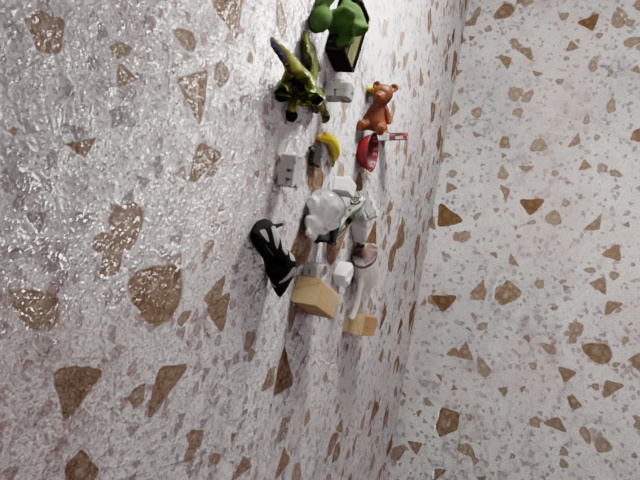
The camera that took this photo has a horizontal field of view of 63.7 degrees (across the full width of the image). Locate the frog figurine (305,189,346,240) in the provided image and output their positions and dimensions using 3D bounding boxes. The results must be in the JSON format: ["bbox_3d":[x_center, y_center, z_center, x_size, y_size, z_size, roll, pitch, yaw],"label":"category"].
[{"bbox_3d":[0.005,-0.083,1.654,0.136,0.121,0.162,52,51,-16],"label":"frog figurine"}]

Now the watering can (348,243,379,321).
[{"bbox_3d":[0.184,0.158,2.178,0.355,0.104,0.219,-58,147,-47],"label":"watering can"}]

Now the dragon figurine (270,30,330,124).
[{"bbox_3d":[-0.051,-0.475,1.436,0.402,0.122,0.248,64,23,-57],"label":"dragon figurine"}]
